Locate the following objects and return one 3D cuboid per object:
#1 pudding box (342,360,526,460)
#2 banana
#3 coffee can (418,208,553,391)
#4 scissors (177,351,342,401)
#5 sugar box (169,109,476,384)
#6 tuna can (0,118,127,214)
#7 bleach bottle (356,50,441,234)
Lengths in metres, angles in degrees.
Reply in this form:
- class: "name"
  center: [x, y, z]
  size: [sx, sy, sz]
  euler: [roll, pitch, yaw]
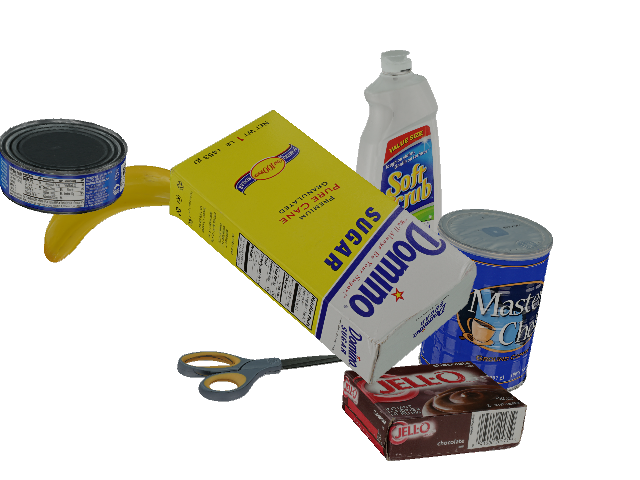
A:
- class: "pudding box"
  center: [0.083, 0.126, 0.804]
  size: [0.113, 0.039, 0.090]
  euler: [0, 17, -21]
- class: "banana"
  center: [-0.187, -0.028, 0.962]
  size: [0.198, 0.069, 0.037]
  euler: [-14, 17, 28]
- class: "coffee can"
  center: [0.149, 0.054, 0.977]
  size: [0.103, 0.140, 0.103]
  euler: [5, 23, -2]
- class: "scissors"
  center: [-0.058, 0.150, 1.191]
  size: [0.201, 0.016, 0.096]
  euler: [4, 25, -14]
- class: "sugar box"
  center: [-0.001, -0.002, 0.649]
  size: [0.176, 0.048, 0.093]
  euler: [37, 53, 25]
- class: "tuna can"
  center: [-0.176, -0.051, 0.732]
  size: [0.086, 0.034, 0.086]
  euler: [6, 29, -4]
- class: "bleach bottle"
  center: [0.077, -0.073, 1.129]
  size: [0.102, 0.251, 0.068]
  euler: [-10, 23, -14]
